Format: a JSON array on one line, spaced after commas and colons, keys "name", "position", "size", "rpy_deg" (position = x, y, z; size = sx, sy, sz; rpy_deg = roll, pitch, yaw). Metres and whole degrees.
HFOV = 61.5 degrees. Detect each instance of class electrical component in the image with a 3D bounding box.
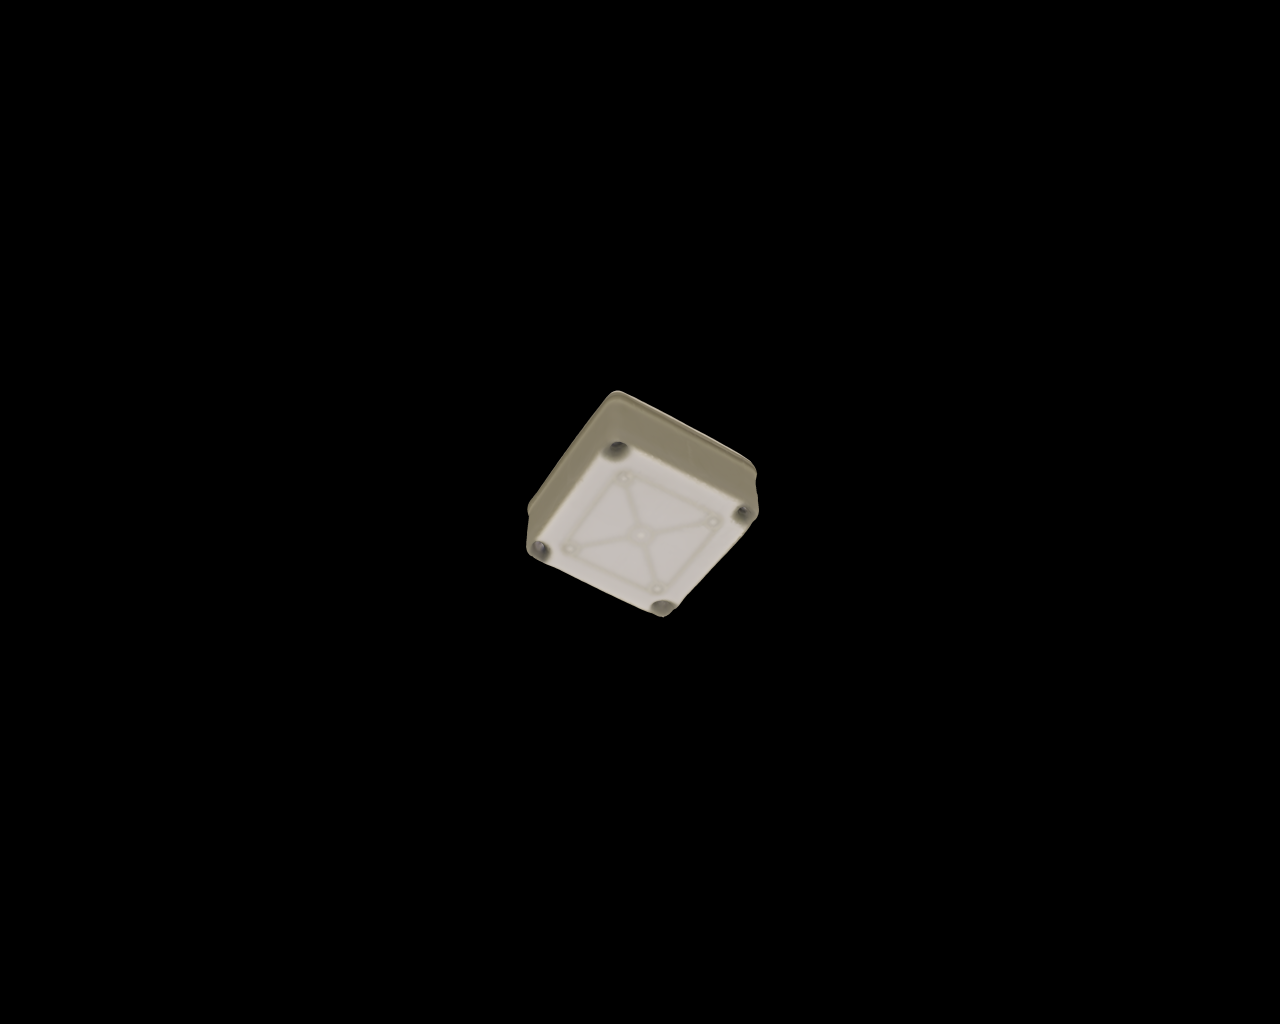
[{"name": "electrical component", "position": [0.001, -0.003, 0.650], "size": [0.109, 0.108, 0.056], "rpy_deg": [27, 33, -19]}]
